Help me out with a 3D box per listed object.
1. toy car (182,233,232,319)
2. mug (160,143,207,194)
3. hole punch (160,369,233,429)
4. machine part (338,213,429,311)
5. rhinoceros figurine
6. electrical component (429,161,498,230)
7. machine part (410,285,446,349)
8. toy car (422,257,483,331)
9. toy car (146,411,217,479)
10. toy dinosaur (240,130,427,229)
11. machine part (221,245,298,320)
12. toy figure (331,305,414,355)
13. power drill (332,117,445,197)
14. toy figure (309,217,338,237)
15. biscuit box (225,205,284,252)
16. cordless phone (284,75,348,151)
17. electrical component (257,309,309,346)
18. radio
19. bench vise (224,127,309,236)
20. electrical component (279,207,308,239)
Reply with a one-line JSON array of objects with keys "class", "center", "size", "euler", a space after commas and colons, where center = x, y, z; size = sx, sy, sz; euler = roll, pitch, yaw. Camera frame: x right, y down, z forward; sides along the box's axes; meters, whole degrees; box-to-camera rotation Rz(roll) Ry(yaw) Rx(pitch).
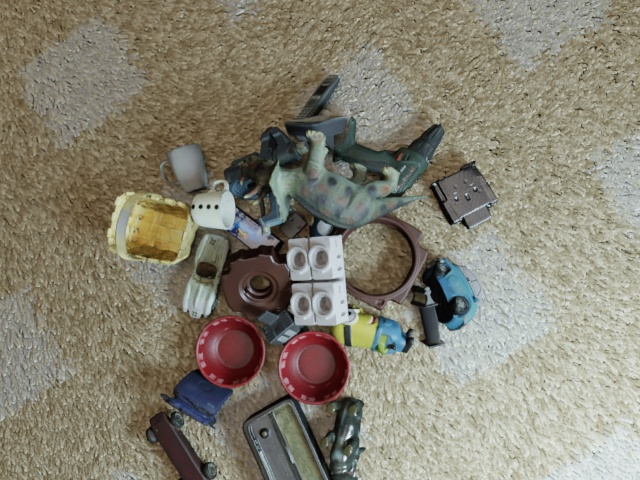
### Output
[{"class": "toy car", "center": [-0.265, 0.084, 1.253], "size": [0.074, 0.056, 0.201], "euler": [16, 86, 7]}, {"class": "mug", "center": [-0.320, -0.162, 1.274], "size": [0.110, 0.081, 0.107], "euler": [-21, 91, -2]}, {"class": "hole punch", "center": [-0.267, 0.351, 1.201], "size": [0.142, 0.115, 0.092], "euler": [31, 80, 8]}, {"class": "machine part", "center": [0.125, 0.040, 1.204], "size": [0.201, 0.087, 0.201], "euler": [29, 87, 6]}, {"class": "rhinoceros figurine", "center": [0.054, 0.438, 1.164], "size": [0.073, 0.112, 0.190], "euler": [-1, 71, 22]}, {"class": "electrical component", "center": [0.329, -0.094, 1.212], "size": [0.115, 0.058, 0.134], "euler": [-30, 82, 4]}, {"class": "machine part", "center": [0.237, 0.168, 1.191], "size": [0.039, 0.084, 0.138], "euler": [-14, 91, -22]}, {"class": "toy car", "center": [0.299, 0.112, 1.180], "size": [0.103, 0.109, 0.161], "euler": [-14, 71, -18]}, {"class": "toy car", "center": [-0.315, 0.479, 1.220], "size": [0.089, 0.053, 0.202], "euler": [-35, 85, 12]}, {"class": "toy dinosaur", "center": [0.033, -0.092, 1.113], "size": [0.405, 0.131, 0.192], "euler": [22, 85, -13]}, {"class": "machine part", "center": [-0.136, 0.097, 1.203], "size": [0.179, 0.056, 0.179], "euler": [0, 114, 0]}, {"class": "toy figure", "center": [0.114, 0.207, 1.191], "size": [0.180, 0.082, 0.089], "euler": [18, 90, 4]}, {"class": "power drill", "center": [0.147, -0.203, 1.236], "size": [0.207, 0.086, 0.232], "euler": [29, 90, 0]}, {"class": "toy figure", "center": [-0.004, -0.004, 1.236], "size": [0.064, 0.057, 0.154], "euler": [22, 88, 19]}, {"class": "biscuit box", "center": [-0.180, -0.032, 1.254], "size": [0.203, 0.063, 0.059], "euler": [37, 88, 8]}, {"class": "cordless phone", "center": [0.016, -0.302, 1.232], "size": [0.088, 0.147, 0.184], "euler": [39, 76, -36]}, {"class": "electrical component", "center": [-0.086, 0.192, 1.189], "size": [0.075, 0.119, 0.048], "euler": [-39, 54, 6]}, {"class": "radio", "center": [-0.071, 0.471, 1.185], "size": [0.131, 0.073, 0.229], "euler": [-26, 82, 2]}, {"class": "bench vise", "center": [-0.113, -0.127, 1.218], "size": [0.224, 0.128, 0.240], "euler": [-14, 66, 12]}, {"class": "electrical component", "center": [-0.061, -0.034, 1.262], "size": [0.063, 0.021, 0.094], "euler": [-45, 81, -1]}]
